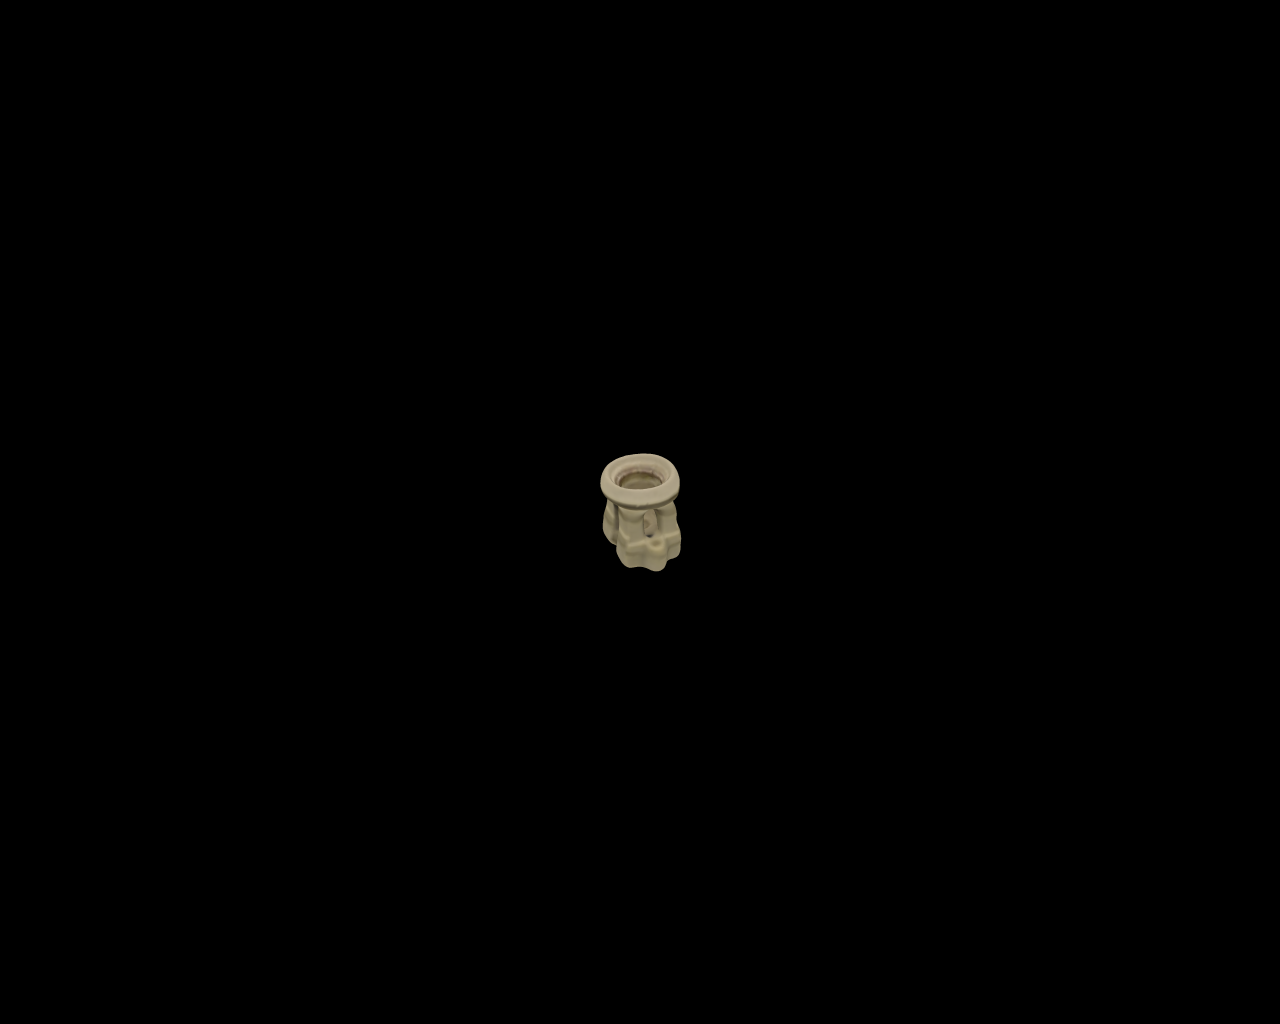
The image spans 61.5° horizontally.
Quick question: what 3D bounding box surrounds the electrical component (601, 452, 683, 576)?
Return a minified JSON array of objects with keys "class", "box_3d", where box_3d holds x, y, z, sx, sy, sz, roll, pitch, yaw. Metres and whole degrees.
[{"class":"electrical component","box_3d":[0.001,-0.003,0.650,0.048,0.055,0.066,-13,38,-18]}]
